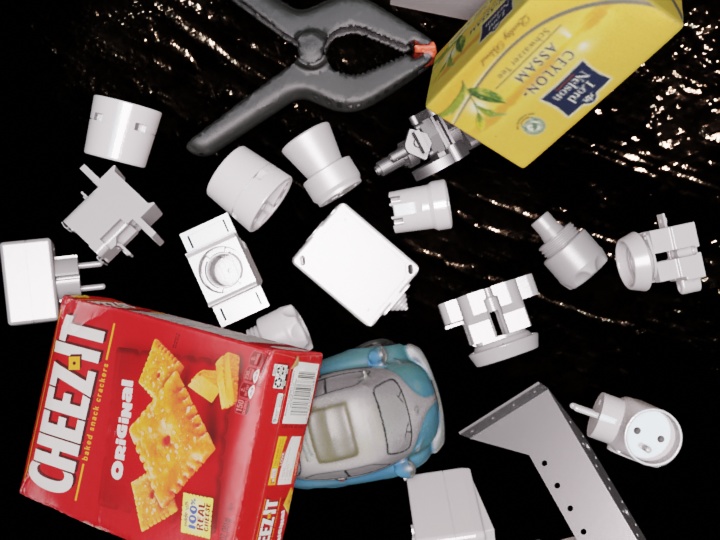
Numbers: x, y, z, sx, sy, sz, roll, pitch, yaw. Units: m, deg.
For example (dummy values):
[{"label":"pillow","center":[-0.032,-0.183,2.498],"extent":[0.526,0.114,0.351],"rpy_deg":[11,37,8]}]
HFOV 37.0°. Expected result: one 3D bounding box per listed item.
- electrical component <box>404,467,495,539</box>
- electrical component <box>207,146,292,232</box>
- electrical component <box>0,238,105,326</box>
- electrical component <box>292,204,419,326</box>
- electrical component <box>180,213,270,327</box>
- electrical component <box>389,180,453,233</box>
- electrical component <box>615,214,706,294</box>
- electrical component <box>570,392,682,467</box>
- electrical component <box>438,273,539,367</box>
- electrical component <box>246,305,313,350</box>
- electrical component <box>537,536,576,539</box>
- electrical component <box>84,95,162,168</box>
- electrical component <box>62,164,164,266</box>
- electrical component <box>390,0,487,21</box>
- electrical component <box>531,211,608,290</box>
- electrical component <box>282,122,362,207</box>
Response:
[{"label":"electrical component","center":[0.070,0.199,0.837],"extent":[0.061,0.096,0.061],"rpy_deg":[-8,118,1]},{"label":"electrical component","center":[-0.090,-0.066,0.864],"extent":[0.047,0.055,0.055],"rpy_deg":[37,90,6]},{"label":"electrical component","center":[-0.246,0.008,0.870],"extent":[0.077,0.047,0.065],"rpy_deg":[-6,88,-13]},{"label":"electrical component","center":[0.000,0.000,0.859],"extent":[0.096,0.061,0.061],"rpy_deg":[40,87,-4]},{"label":"electrical component","center":[-0.106,0.000,0.857],"extent":[0.042,0.064,0.081],"rpy_deg":[-24,88,0]},{"label":"electrical component","center":[0.049,-0.050,0.867],"extent":[0.046,0.040,0.040],"rpy_deg":[-9,88,7]},{"label":"electrical component","center":[0.238,-0.010,0.858],"extent":[0.055,0.048,0.066],"rpy_deg":[-12,89,-6]},{"label":"electrical component","center":[0.203,0.120,0.840],"extent":[0.079,0.077,0.044],"rpy_deg":[19,90,2]},{"label":"electrical component","center":[0.108,0.042,0.854],"extent":[0.078,0.058,0.057],"rpy_deg":[-19,85,1]},{"label":"electrical component","center":[-0.073,0.058,0.865],"extent":[0.062,0.043,0.043],"rpy_deg":[-26,88,2]},{"label":"electrical component","center":[0.154,0.264,0.851],"extent":[0.100,0.048,0.099],"rpy_deg":[-15,88,1]},{"label":"electrical component","center":[-0.193,-0.111,0.868],"extent":[0.055,0.055,0.047],"rpy_deg":[14,93,2]},{"label":"electrical component","center":[-0.200,-0.043,0.866],"extent":[0.081,0.042,0.064],"rpy_deg":[43,82,6]},{"label":"electrical component","center":[0.121,-0.231,0.837],"extent":[0.186,0.105,0.060],"rpy_deg":[12,89,2]},{"label":"electrical component","center":[0.164,-0.018,0.861],"extent":[0.043,0.043,0.062],"rpy_deg":[-41,87,0]},{"label":"electrical component","center":[-0.030,-0.085,0.867],"extent":[0.045,0.045,0.055],"rpy_deg":[-32,89,0]}]
